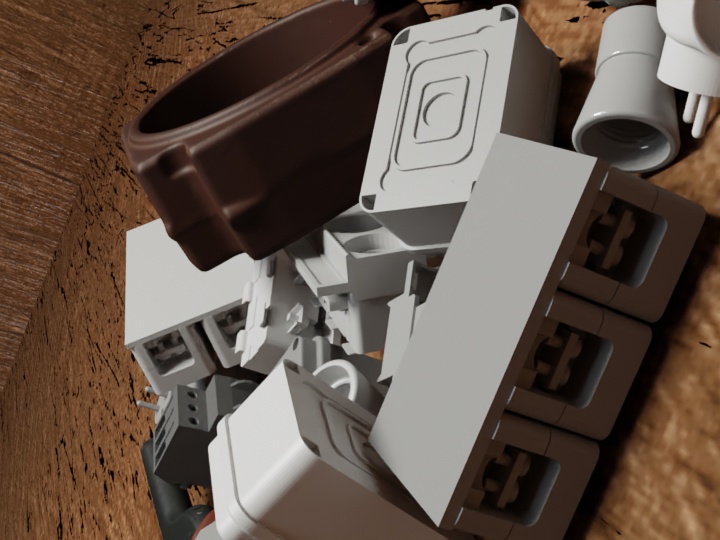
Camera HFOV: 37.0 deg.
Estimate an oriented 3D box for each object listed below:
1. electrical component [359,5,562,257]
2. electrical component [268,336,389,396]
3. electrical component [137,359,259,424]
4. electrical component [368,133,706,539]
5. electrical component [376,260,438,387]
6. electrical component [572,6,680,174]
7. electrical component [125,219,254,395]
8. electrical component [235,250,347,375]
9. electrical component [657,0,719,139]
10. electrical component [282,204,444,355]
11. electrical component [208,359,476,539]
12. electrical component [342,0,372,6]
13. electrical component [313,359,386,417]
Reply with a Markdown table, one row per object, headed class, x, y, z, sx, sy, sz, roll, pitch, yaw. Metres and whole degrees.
| class | x | y | z | sx | sy | sz | roll | pitch | yaw |
| --- | --- | --- | --- | --- | --- | --- | --- | --- | --- |
| electrical component | 0.054 | -0.068 | 0.547 | 0.078 | 0.057 | 0.113 | -5 | 63 | 35 |
| electrical component | -0.025 | 0.103 | 0.621 | 0.078 | 0.057 | 0.113 | -53 | 26 | 36 |
| electrical component | -0.145 | 0.113 | 0.884 | 0.138 | 0.074 | 0.052 | -54 | 26 | 35 |
| electrical component | 0.071 | 0.028 | 0.447 | 0.150 | 0.062 | 0.089 | -68 | 21 | 6 |
| electrical component | 0.045 | 0.034 | 0.536 | 0.064 | 0.042 | 0.081 | -32 | 43 | 52 |
| electrical component | 0.118 | -0.080 | 0.462 | 0.044 | 0.044 | 0.065 | -34 | 36 | 57 |
| electrical component | -0.128 | 0.015 | 0.871 | 0.105 | 0.060 | 0.186 | -22 | 30 | 1 |
| electrical component | -0.042 | 0.016 | 0.734 | 0.078 | 0.063 | 0.121 | -47 | 30 | 46 |
| electrical component | 0.137 | -0.091 | 0.412 | 0.077 | 0.044 | 0.079 | -79 | -4 | -64 |
| electrical component | 0.000 | 0.000 | 0.635 | 0.121 | 0.079 | 0.063 | -132 | 35 | -66 |
| electrical component | -0.009 | 0.104 | 0.493 | 0.057 | 0.113 | 0.078 | -47 | 26 | 13 |
| electrical component | 0.003 | -0.222 | 0.639 | 0.108 | 0.056 | 0.108 | -113 | 13 | -66 |
| electrical component | 0.004 | 0.080 | 0.560 | 0.044 | 0.065 | 0.044 | -30 | 42 | 31 |
